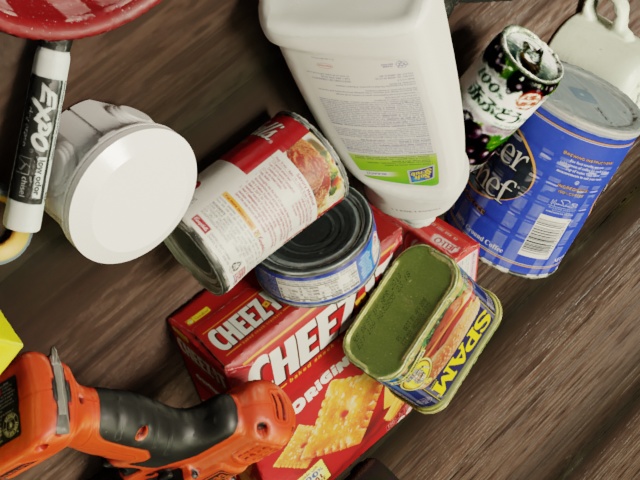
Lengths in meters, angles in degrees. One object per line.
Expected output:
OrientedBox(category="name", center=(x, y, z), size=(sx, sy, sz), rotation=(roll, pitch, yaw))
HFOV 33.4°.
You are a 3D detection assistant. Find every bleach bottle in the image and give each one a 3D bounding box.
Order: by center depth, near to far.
OrientedBox(category="bleach bottle", center=(0.040, -0.080, 0.685), size=(0.250, 0.103, 0.068), rotation=(67, 32, -60))

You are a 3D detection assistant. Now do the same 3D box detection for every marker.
OrientedBox(category="marker", center=(-0.137, -0.063, 0.524), size=(0.020, 0.020, 0.121), rotation=(-4, 114, -49))

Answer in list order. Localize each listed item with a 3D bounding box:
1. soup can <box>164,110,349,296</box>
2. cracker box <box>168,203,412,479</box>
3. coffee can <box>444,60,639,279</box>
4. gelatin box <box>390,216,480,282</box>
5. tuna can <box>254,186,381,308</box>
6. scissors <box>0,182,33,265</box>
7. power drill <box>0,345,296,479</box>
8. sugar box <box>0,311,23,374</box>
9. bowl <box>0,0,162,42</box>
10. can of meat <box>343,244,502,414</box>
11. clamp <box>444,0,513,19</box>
OrientedBox(category="soup can", center=(-0.042, -0.022, 0.647), size=(0.102, 0.069, 0.068), rotation=(-40, 144, -19))
OrientedBox(category="cracker box", center=(-0.006, 0.092, 0.789), size=(0.164, 0.072, 0.214), rotation=(-38, 143, -22))
OrientedBox(category="coffee can", center=(0.171, -0.055, 0.827), size=(0.102, 0.103, 0.140), rotation=(-14, 138, -44))
OrientedBox(category="gelatin box", center=(0.086, 0.022, 0.837), size=(0.030, 0.073, 0.089), rotation=(-33, 141, -28))
OrientedBox(category="tuna can", center=(-0.005, 0.001, 0.697), size=(0.086, 0.086, 0.034), rotation=(-39, 142, -21))
OrientedBox(category="scissors", center=(-0.187, -0.039, 0.503), size=(0.096, 0.016, 0.202), rotation=(-30, 140, -34))
OrientedBox(category="power drill", center=(-0.134, 0.127, 0.643), size=(0.185, 0.057, 0.187), rotation=(-34, 148, 28))
OrientedBox(category="sugar box", center=(-0.236, 0.097, 0.521), size=(0.176, 0.048, 0.093), rotation=(-52, 147, 8))
OrientedBox(category="bowl", center=(-0.110, -0.168, 0.444), size=(0.161, 0.055, 0.162), rotation=(-31, 140, -30))
OrientedBox(category="can of meat", center=(0.071, 0.061, 0.744), size=(0.102, 0.058, 0.083), rotation=(-56, 144, -4))
OrientedBox(category="clamp", center=(0.066, -0.147, 0.693), size=(0.171, 0.039, 0.120), rotation=(19, 99, -58))
